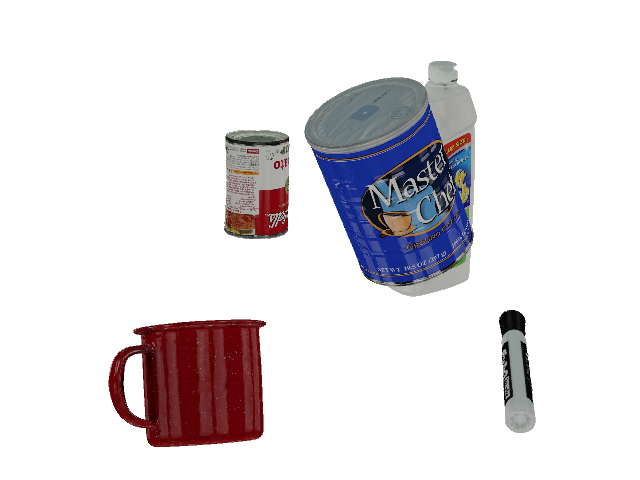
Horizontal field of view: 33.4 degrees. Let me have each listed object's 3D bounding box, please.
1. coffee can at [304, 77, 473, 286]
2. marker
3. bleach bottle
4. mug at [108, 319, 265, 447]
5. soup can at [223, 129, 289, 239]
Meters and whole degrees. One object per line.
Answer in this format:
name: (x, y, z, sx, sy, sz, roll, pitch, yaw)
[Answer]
coffee can: (0.058, -0.048, 0.880, 0.103, 0.140, 0.103, -17, 32, 11)
marker: (0.133, 0.085, 0.724, 0.020, 0.020, 0.121, 0, 30, 7)
bleach bottle: (0.122, -0.070, 1.173, 0.102, 0.251, 0.068, -14, 26, -30)
mug: (-0.091, 0.100, 0.737, 0.117, 0.081, 0.093, 3, -11, -40)
soup can: (-0.067, -0.060, 1.114, 0.068, 0.102, 0.068, 2, 17, -1)
